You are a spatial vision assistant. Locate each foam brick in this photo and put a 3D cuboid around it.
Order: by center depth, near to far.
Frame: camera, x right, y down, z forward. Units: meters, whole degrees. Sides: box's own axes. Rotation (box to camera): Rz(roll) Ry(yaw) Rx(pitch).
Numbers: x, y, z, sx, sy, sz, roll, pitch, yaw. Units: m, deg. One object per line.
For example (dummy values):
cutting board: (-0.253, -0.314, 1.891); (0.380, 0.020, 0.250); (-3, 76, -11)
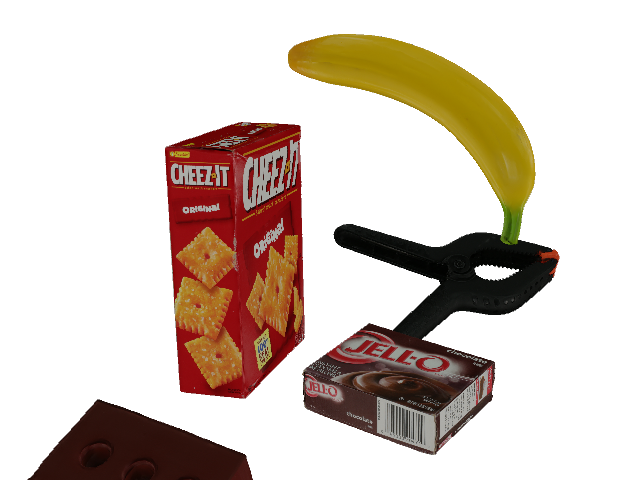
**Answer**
foam brick: (-0.072, 0.112, 0.444); (0.078, 0.051, 0.053); (15, 43, 23)

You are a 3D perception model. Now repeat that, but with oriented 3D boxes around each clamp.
clamp: (0.125, 0.042, 0.998); (0.210, 0.164, 0.036); (-2, -44, -7)

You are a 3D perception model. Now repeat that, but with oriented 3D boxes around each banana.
banana: (0.068, -0.084, 0.680); (0.198, 0.069, 0.037); (41, -1, 17)

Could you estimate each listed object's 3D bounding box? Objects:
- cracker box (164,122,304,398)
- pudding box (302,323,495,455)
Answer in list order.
cracker box: (-0.068, 0.011, 0.949); (0.072, 0.214, 0.164); (4, 15, 18)
pudding box: (0.057, 0.105, 0.778); (0.114, 0.039, 0.089); (17, 29, 31)
